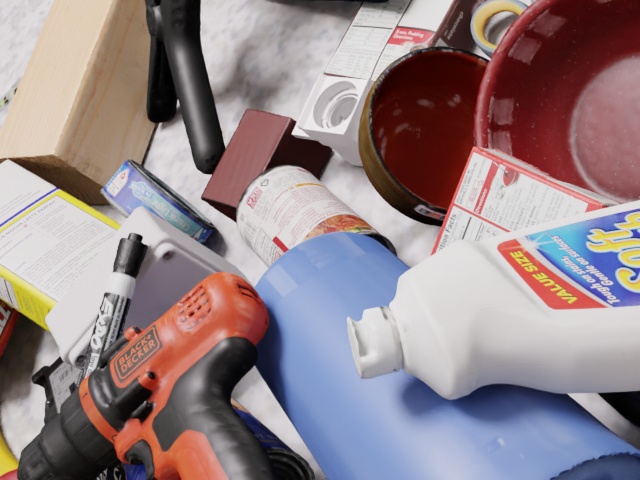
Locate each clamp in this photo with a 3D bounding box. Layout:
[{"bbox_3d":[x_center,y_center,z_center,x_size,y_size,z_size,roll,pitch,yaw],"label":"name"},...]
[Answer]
[{"bbox_3d":[-0.108,-0.159,0.807,0.036,0.210,0.165,-12,31,-21],"label":"clamp"}]

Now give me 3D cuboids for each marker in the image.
[{"bbox_3d":[-0.131,0.053,0.665,0.020,0.020,0.121,1,70,39],"label":"marker"}]

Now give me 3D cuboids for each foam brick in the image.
[{"bbox_3d":[-0.039,-0.048,0.776,0.051,0.053,0.078,19,78,44],"label":"foam brick"}]

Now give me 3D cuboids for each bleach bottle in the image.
[{"bbox_3d":[0.139,0.031,0.489,0.250,0.068,0.102,-11,45,-5],"label":"bleach bottle"}]

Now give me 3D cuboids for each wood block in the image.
[{"bbox_3d":[-0.193,-0.142,0.931,0.091,0.090,0.206,-1,65,39],"label":"wood block"}]

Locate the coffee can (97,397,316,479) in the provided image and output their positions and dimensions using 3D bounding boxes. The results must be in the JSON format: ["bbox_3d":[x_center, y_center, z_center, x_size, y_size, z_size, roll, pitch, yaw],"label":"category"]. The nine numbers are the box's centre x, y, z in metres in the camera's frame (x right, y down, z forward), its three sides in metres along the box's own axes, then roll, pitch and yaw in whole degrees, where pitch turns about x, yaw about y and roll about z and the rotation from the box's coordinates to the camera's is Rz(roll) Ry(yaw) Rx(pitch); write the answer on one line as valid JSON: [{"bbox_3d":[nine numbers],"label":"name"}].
[{"bbox_3d":[-0.084,0.140,0.669,0.140,0.102,0.103,32,88,45],"label":"coffee can"}]

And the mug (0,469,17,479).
[{"bbox_3d":[-0.179,0.203,0.725,0.117,0.093,0.081,-23,46,7],"label":"mug"}]

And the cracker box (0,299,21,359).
[{"bbox_3d":[-0.344,0.057,0.931,0.214,0.072,0.164,-20,39,30],"label":"cracker box"}]

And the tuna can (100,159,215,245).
[{"bbox_3d":[-0.122,-0.023,0.806,0.034,0.086,0.086,-51,45,0],"label":"tuna can"}]

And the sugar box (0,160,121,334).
[{"bbox_3d":[-0.215,0.007,0.822,0.176,0.048,0.093,27,51,31],"label":"sugar box"}]

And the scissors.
[{"bbox_3d":[0.151,-0.104,0.677,0.096,0.016,0.202,-22,56,24],"label":"scissors"}]

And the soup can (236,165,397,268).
[{"bbox_3d":[-0.005,0.001,0.709,0.068,0.068,0.102,-51,45,4],"label":"soup can"}]

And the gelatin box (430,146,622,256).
[{"bbox_3d":[0.111,-0.002,0.585,0.089,0.030,0.073,30,108,37],"label":"gelatin box"}]

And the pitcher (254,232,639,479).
[{"bbox_3d":[0.064,0.091,0.572,0.243,0.149,0.145,46,113,48],"label":"pitcher"}]

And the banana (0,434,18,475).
[{"bbox_3d":[-0.265,0.153,0.854,0.070,0.037,0.198,-44,46,14],"label":"banana"}]

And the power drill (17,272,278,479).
[{"bbox_3d":[-0.082,0.131,0.558,0.185,0.057,0.188,-43,47,16],"label":"power drill"}]

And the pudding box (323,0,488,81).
[{"bbox_3d":[0.064,-0.149,0.761,0.090,0.039,0.113,19,76,47],"label":"pudding box"}]

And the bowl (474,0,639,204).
[{"bbox_3d":[0.168,-0.066,0.596,0.162,0.055,0.162,-3,85,40],"label":"bowl"}]
